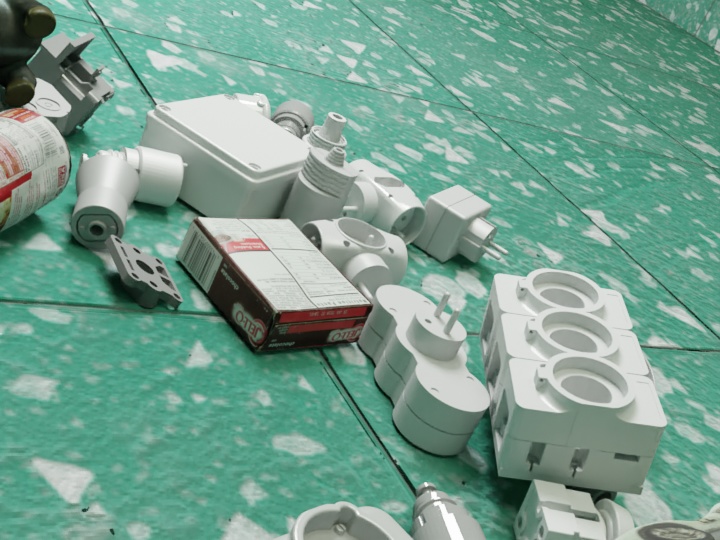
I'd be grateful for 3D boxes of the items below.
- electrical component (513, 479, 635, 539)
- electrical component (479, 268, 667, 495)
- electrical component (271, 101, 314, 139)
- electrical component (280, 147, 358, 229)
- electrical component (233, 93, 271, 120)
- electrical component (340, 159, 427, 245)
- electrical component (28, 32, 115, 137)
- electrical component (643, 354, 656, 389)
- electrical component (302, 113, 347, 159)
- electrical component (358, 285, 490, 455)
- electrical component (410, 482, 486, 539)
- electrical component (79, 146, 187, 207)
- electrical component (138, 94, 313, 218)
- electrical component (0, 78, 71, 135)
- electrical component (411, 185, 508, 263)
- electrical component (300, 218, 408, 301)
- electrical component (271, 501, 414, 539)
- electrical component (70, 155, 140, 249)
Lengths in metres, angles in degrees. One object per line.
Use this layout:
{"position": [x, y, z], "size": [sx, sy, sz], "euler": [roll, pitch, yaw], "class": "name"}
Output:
{"position": [0.124, 0.153, 0.620], "size": [0.055, 0.048, 0.066], "euler": [12, 27, -10], "class": "electrical component"}
{"position": [0.132, 0.065, 0.690], "size": [0.089, 0.061, 0.150], "euler": [8, 31, -4], "class": "electrical component"}
{"position": [-0.066, -0.129, 0.995], "size": [0.040, 0.040, 0.078], "euler": [23, 25, -5], "class": "electrical component"}
{"position": [-0.032, -0.059, 0.843], "size": [0.043, 0.081, 0.043], "euler": [21, 25, -10], "class": "electrical component"}
{"position": [-0.114, -0.137, 0.964], "size": [0.062, 0.048, 0.048], "euler": [6, 31, -22], "class": "electrical component"}
{"position": [0.005, -0.057, 0.916], "size": [0.079, 0.043, 0.077], "euler": [-3, 38, -46], "class": "electrical component"}
{"position": [-0.230, -0.143, 0.837], "size": [0.064, 0.081, 0.042], "euler": [46, 23, -9], "class": "electrical component"}
{"position": [0.167, 0.084, 0.800], "size": [0.099, 0.064, 0.099], "euler": [15, 40, -13], "class": "electrical component"}
{"position": [-0.032, -0.110, 0.963], "size": [0.043, 0.062, 0.043], "euler": [21, 25, -10], "class": "electrical component"}
{"position": [0.047, 0.050, 0.712], "size": [0.052, 0.073, 0.138], "euler": [12, 28, -26], "class": "electrical component"}
{"position": [0.045, 0.144, 0.569], "size": [0.040, 0.040, 0.078], "euler": [14, 27, -23], "class": "electrical component"}
{"position": [-0.166, -0.071, 0.789], "size": [0.078, 0.040, 0.040], "euler": [11, 29, -29], "class": "electrical component"}
{"position": [-0.105, -0.087, 0.859], "size": [0.109, 0.056, 0.109], "euler": [33, 26, 16], "class": "electrical component"}
{"position": [-0.249, -0.105, 0.764], "size": [0.080, 0.051, 0.080], "euler": [21, 26, -10], "class": "electrical component"}
{"position": [0.095, -0.032, 0.948], "size": [0.077, 0.047, 0.066], "euler": [34, 26, 17], "class": "electrical component"}
{"position": [0.000, 0.000, 0.800], "size": [0.077, 0.044, 0.079], "euler": [8, 30, -33], "class": "electrical component"}
{"position": [-0.014, 0.147, 0.485], "size": [0.095, 0.059, 0.054], "euler": [-7, 40, -49], "class": "electrical component"}
{"position": [-0.175, -0.044, 0.729], "size": [0.044, 0.044, 0.065], "euler": [18, 31, -17], "class": "electrical component"}
